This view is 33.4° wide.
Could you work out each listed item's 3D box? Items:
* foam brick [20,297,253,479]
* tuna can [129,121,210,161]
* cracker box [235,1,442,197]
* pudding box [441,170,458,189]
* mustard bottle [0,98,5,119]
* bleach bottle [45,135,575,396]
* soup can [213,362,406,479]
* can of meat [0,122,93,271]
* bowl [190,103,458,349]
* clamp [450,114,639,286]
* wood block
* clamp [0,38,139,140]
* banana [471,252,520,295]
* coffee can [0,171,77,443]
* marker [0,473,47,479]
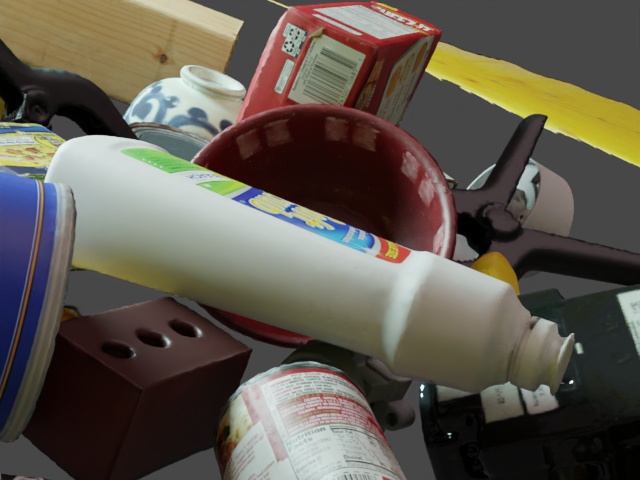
[{"bbox_3d":[-0.077,0.062,0.445,0.053,0.051,0.078,30,21,24],"label":"foam brick"},{"bbox_3d":[-0.102,-0.051,0.753,0.086,0.034,0.086,19,19,-7],"label":"tuna can"},{"bbox_3d":[0.005,-0.083,0.759,0.072,0.164,0.213,28,20,9],"label":"cracker box"},{"bbox_3d":[0.052,-0.062,0.950,0.113,0.039,0.090,5,26,-35],"label":"pudding box"},{"bbox_3d":[-0.288,-0.130,0.661,0.191,0.058,0.096,24,8,-42],"label":"mustard bottle"},{"bbox_3d":[-0.005,0.015,0.500,0.251,0.068,0.102,19,7,21],"label":"bleach bottle"},{"bbox_3d":[0.002,0.101,0.400,0.068,0.068,0.102,14,21,-22],"label":"soup can"},{"bbox_3d":[-0.163,-0.026,0.584,0.084,0.057,0.101,31,20,31],"label":"can of meat"},{"bbox_3d":[-0.004,0.001,0.615,0.162,0.055,0.162,0,59,1],"label":"bowl"},{"bbox_3d":[0.124,-0.014,0.765,0.209,0.036,0.165,-13,57,-20],"label":"clamp"},{"bbox_3d":[-0.181,-0.180,0.931,0.206,0.091,0.090,20,19,-6],"label":"wood block"},{"bbox_3d":[-0.188,-0.069,0.655,0.171,0.120,0.039,30,-20,-29],"label":"clamp"},{"bbox_3d":[0.124,0.065,0.630,0.069,0.037,0.198,10,28,-30],"label":"banana"},{"bbox_3d":[-0.172,0.013,0.393,0.140,0.103,0.103,14,20,-22],"label":"coffee can"},{"bbox_3d":[-0.098,0.095,0.382,0.121,0.020,0.020,14,21,-23],"label":"marker"}]
